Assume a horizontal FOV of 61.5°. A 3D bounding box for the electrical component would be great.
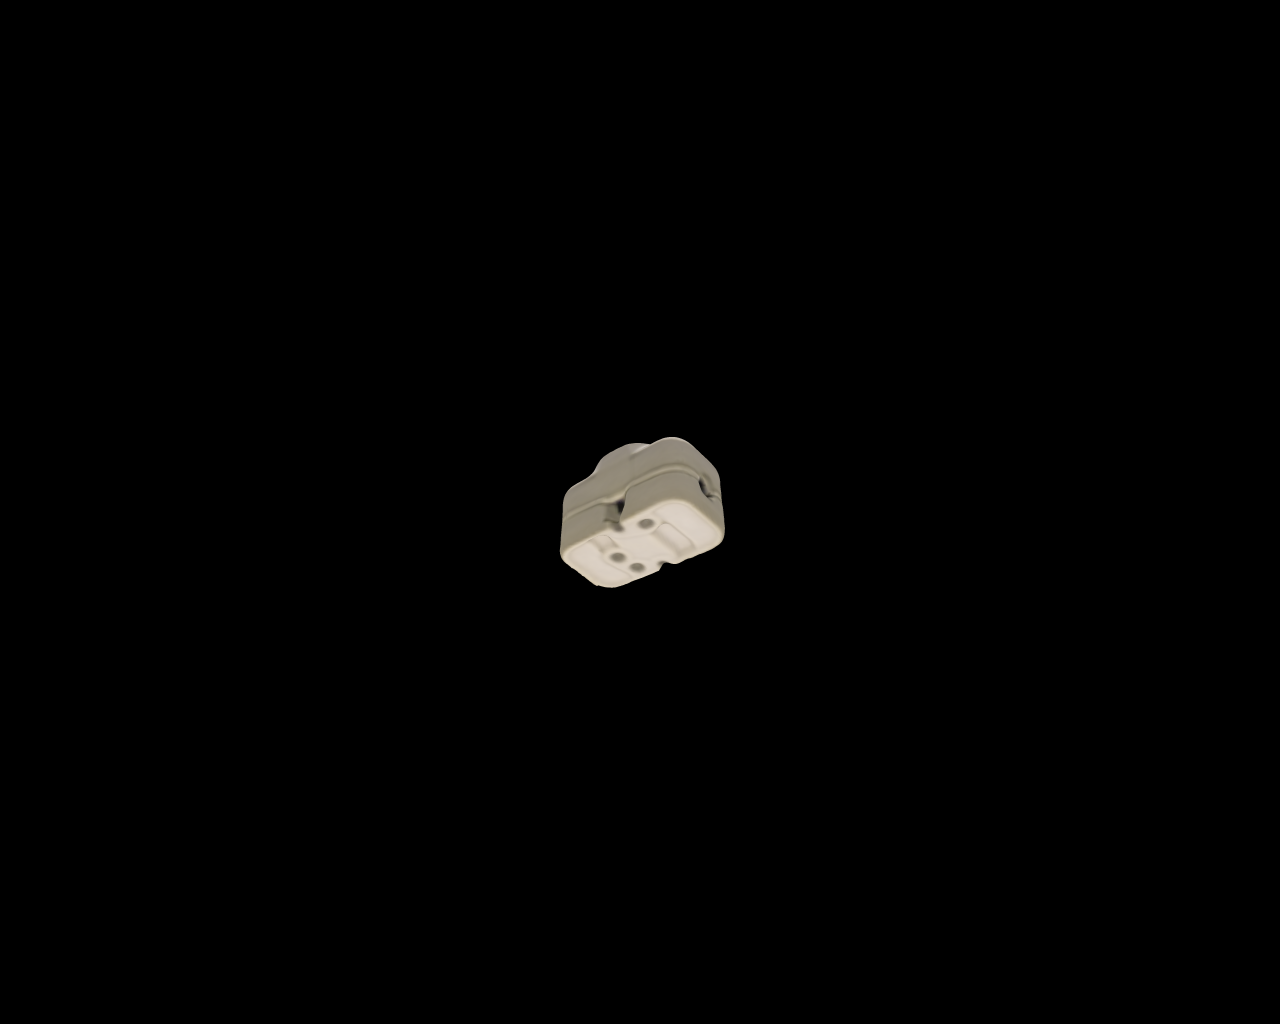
[{"bbox_3d":[0.001,-0.003,0.650,0.095,0.059,0.053,-25,-45,28],"label":"electrical component"}]
